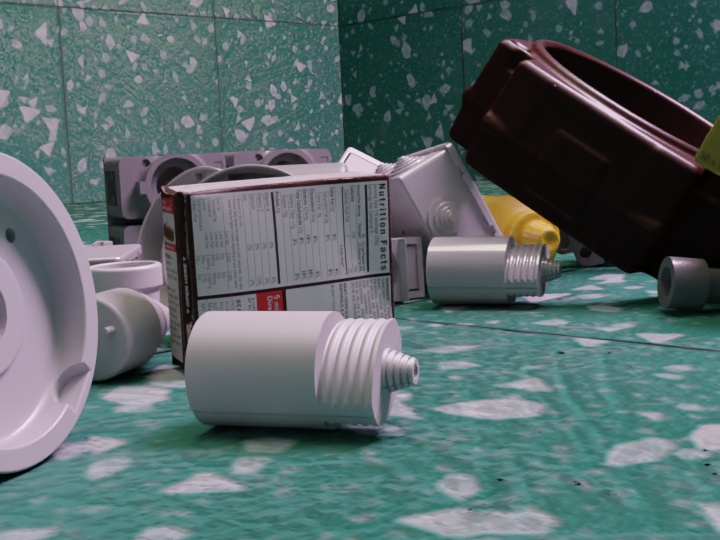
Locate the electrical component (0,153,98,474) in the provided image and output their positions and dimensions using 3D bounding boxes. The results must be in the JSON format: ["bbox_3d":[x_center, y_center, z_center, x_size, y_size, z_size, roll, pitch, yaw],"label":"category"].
[{"bbox_3d":[-0.146,0.017,0.368,0.060,0.108,0.108,-7,5,19],"label":"electrical component"}]

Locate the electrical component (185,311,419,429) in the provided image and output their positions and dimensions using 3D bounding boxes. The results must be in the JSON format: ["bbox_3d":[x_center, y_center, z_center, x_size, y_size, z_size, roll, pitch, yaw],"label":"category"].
[{"bbox_3d":[-0.018,0.037,0.397,0.081,0.043,0.043,-1,7,18],"label":"electrical component"}]

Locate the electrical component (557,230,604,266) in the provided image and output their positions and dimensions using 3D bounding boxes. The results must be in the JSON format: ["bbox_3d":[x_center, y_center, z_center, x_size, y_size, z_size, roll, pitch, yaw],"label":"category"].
[{"bbox_3d":[0.197,-0.035,0.884,0.078,0.058,0.057,-12,5,10],"label":"electrical component"}]

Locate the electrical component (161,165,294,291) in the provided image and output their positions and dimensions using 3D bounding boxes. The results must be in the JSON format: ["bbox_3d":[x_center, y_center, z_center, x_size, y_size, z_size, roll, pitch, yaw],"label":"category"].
[{"bbox_3d":[-0.060,-0.009,0.602,0.099,0.099,0.064,-2,0,3],"label":"electrical component"}]

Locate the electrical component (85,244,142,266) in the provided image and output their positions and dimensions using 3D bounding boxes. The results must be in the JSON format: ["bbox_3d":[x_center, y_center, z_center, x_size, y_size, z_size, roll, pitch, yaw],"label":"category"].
[{"bbox_3d":[-0.179,0.014,0.643,0.100,0.048,0.099,-3,6,-4],"label":"electrical component"}]

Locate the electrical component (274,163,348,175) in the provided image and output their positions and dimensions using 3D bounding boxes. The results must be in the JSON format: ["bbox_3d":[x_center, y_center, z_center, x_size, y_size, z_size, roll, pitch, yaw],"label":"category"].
[{"bbox_3d":[-0.035,-0.030,0.795,0.062,0.096,0.061,-2,47,8],"label":"electrical component"}]

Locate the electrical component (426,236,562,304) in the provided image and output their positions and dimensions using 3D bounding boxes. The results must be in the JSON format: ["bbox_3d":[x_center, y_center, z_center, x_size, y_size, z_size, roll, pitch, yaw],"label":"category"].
[{"bbox_3d":[0.087,0.000,0.681,0.081,0.043,0.043,0,7,21],"label":"electrical component"}]

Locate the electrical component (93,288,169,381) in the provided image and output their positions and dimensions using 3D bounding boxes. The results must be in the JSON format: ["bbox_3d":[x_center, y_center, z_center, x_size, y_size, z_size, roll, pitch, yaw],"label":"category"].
[{"bbox_3d":[-0.115,0.029,0.526,0.040,0.040,0.078,-1,6,17],"label":"electrical component"}]

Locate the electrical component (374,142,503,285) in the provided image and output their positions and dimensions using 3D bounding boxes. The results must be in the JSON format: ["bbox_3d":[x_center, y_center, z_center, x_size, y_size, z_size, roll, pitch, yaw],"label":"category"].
[{"bbox_3d":[0.050,-0.037,0.769,0.048,0.099,0.100,-32,9,-18],"label":"electrical component"}]

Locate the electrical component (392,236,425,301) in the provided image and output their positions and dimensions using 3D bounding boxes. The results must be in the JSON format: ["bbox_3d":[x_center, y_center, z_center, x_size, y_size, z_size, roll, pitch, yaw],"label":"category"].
[{"bbox_3d":[0.000,0.000,0.729,0.081,0.042,0.064,-4,5,-19],"label":"electrical component"}]

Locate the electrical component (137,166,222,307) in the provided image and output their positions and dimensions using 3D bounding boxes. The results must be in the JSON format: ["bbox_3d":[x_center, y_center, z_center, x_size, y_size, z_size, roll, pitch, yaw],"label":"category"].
[{"bbox_3d":[-0.097,-0.017,0.696,0.099,0.099,0.064,3,2,42],"label":"electrical component"}]

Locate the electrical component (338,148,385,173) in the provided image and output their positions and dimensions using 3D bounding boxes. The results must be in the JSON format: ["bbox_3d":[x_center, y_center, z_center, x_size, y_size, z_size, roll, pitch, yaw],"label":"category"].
[{"bbox_3d":[0.000,-0.055,0.876,0.062,0.061,0.096,27,44,1],"label":"electrical component"}]

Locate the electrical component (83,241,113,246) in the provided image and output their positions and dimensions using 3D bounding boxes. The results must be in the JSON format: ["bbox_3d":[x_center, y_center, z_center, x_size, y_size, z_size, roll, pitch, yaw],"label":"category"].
[{"bbox_3d":[-0.189,0.004,0.753,0.040,0.046,0.040,-3,6,0],"label":"electrical component"}]

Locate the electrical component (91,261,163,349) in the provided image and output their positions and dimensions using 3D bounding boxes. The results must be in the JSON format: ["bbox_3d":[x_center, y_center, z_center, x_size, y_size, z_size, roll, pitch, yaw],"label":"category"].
[{"bbox_3d":[-0.126,0.020,0.579,0.040,0.046,0.040,-3,6,0],"label":"electrical component"}]

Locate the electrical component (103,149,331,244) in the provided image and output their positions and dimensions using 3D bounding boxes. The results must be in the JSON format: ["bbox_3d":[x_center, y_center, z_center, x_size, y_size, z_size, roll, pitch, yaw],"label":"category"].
[{"bbox_3d":[-0.116,-0.047,0.916,0.186,0.105,0.060,-6,7,-27],"label":"electrical component"}]
